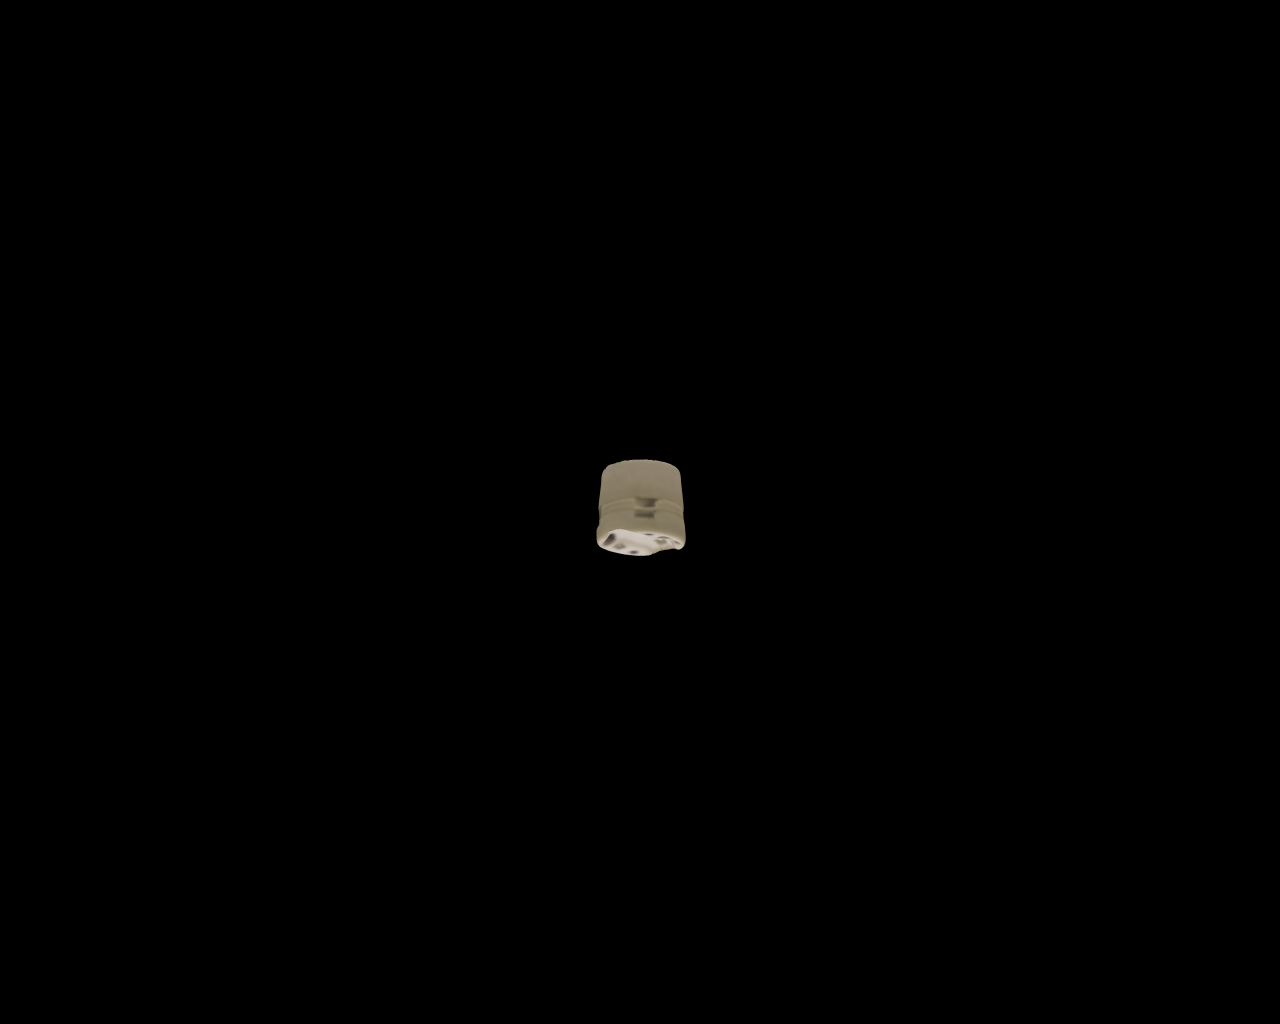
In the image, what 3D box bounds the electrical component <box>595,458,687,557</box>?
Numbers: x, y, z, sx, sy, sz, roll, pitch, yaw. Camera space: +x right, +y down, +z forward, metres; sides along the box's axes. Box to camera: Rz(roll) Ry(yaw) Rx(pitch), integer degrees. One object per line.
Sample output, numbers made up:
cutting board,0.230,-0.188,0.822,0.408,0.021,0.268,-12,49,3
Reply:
electrical component,0.001,-0.003,0.650,0.055,0.047,0.055,0,-18,0
